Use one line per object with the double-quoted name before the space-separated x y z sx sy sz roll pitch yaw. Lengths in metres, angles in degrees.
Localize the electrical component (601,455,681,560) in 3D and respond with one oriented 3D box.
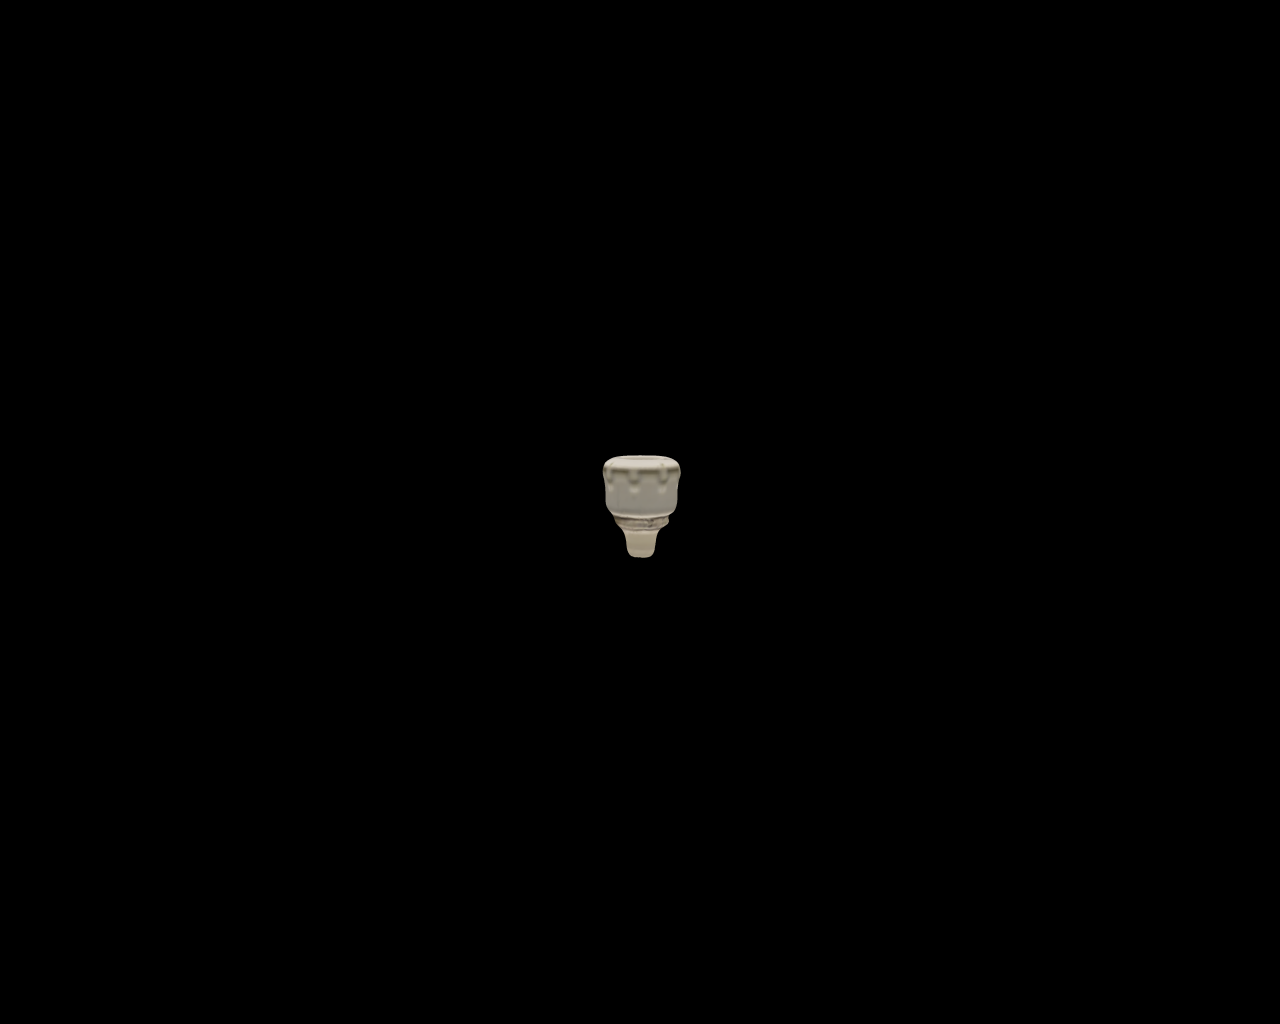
"electrical component" 0.001 -0.003 0.650 0.048 0.062 0.048 0 7 0
